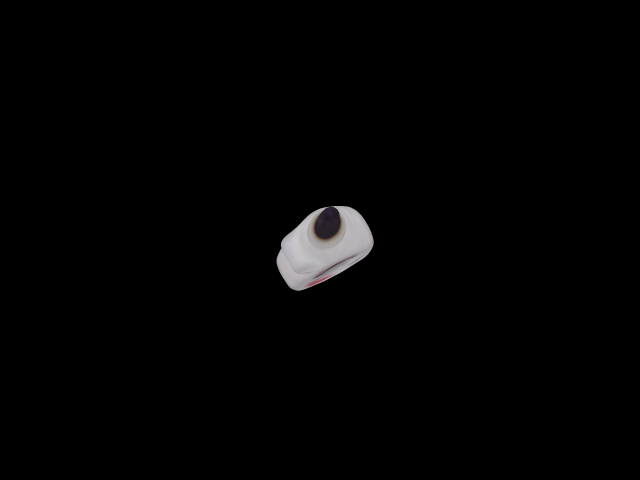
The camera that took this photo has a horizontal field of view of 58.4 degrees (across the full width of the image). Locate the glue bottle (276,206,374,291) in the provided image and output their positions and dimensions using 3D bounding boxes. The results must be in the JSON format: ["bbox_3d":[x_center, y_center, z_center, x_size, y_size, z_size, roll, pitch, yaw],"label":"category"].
[{"bbox_3d":[0.004,0.001,0.400,0.078,0.173,0.037,-31,82,-4],"label":"glue bottle"}]
